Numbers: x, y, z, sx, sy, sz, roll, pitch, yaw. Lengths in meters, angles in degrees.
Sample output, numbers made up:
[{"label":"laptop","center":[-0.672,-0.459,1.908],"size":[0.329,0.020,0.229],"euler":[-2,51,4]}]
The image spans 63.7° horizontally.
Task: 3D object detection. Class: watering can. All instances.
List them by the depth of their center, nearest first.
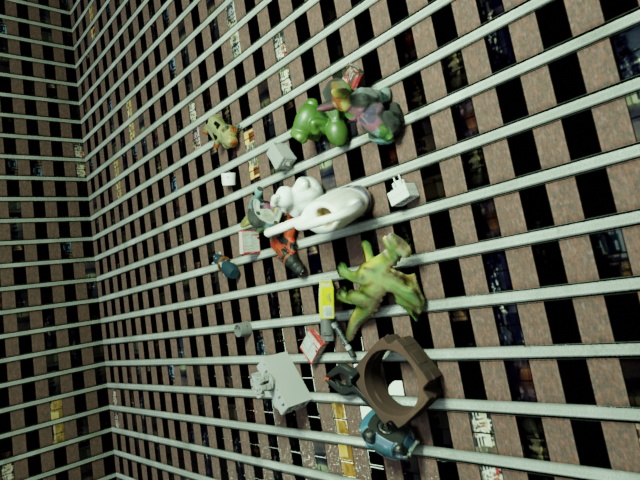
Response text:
[{"label":"watering can","center":[0.005,-0.075,1.486],"size":[0.345,0.227,0.103],"euler":[-10,103,47]}]

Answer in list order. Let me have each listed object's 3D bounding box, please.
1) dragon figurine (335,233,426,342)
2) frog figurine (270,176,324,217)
[{"label":"dragon figurine","center":[0.171,0.151,1.407],"size":[0.245,0.123,0.402],"euler":[22,124,38]},{"label":"frog figurine","center":[-0.068,-0.132,1.603],"size":[0.124,0.160,0.135],"euler":[43,122,35]}]
